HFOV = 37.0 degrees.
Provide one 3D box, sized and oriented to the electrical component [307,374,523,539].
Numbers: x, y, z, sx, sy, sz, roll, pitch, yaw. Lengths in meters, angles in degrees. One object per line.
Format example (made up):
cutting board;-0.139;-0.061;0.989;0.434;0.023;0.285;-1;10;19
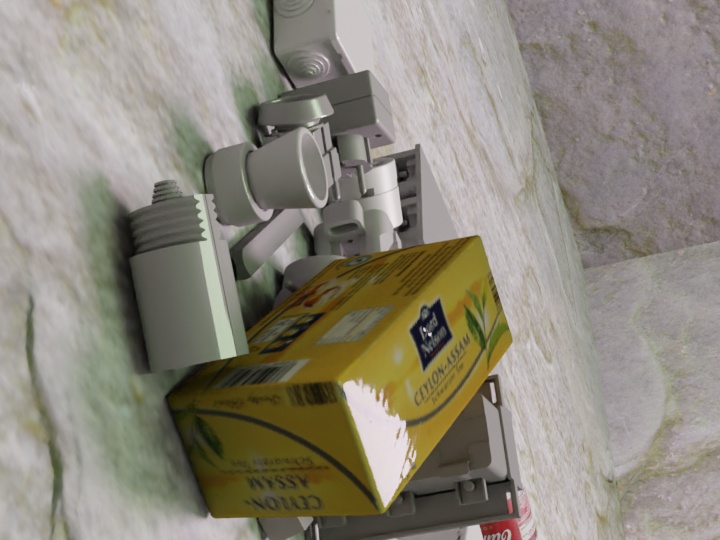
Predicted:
electrical component;0.020;0.103;0.588;0.063;0.121;0.078;44;36;-59

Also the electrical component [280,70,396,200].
electrical component;-0.012;-0.086;0.731;0.047;0.066;0.076;33;46;-69

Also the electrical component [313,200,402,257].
electrical component;0.000;0.000;0.724;0.078;0.058;0.057;60;20;-49

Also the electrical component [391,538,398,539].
electrical component;0.019;0.214;0.630;0.073;0.052;0.138;-108;-179;-73

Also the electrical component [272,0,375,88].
electrical component;-0.026;-0.169;0.779;0.099;0.048;0.099;55;27;-55

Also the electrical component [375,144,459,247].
electrical component;0.050;0.003;0.894;0.186;0.060;0.105;62;21;-45

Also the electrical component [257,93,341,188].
electrical component;-0.038;-0.080;0.675;0.066;0.048;0.055;-55;139;-70

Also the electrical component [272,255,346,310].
electrical component;-0.027;0.029;0.629;0.079;0.043;0.077;44;37;-63

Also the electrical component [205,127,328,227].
electrical component;-0.050;-0.049;0.583;0.045;0.055;0.045;-13;90;-75

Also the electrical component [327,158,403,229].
electrical component;0.002;-0.052;0.782;0.055;0.055;0.047;-53;133;-71

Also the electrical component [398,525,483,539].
electrical component;0.050;0.208;0.726;0.096;0.062;0.061;-60;136;-68

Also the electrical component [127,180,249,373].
electrical component;-0.077;0.001;0.468;0.043;0.043;0.081;0;78;-75
